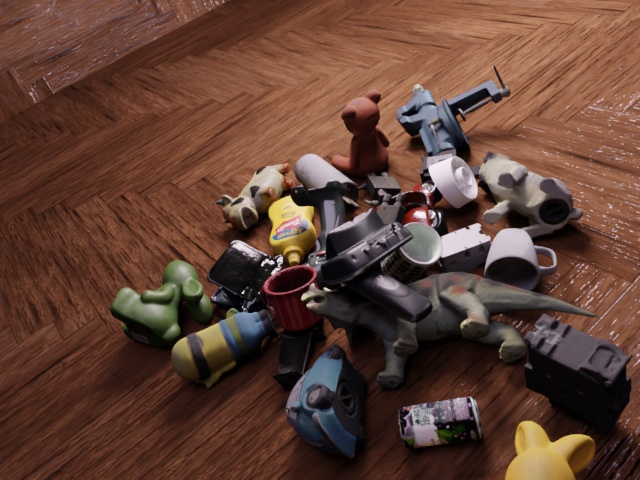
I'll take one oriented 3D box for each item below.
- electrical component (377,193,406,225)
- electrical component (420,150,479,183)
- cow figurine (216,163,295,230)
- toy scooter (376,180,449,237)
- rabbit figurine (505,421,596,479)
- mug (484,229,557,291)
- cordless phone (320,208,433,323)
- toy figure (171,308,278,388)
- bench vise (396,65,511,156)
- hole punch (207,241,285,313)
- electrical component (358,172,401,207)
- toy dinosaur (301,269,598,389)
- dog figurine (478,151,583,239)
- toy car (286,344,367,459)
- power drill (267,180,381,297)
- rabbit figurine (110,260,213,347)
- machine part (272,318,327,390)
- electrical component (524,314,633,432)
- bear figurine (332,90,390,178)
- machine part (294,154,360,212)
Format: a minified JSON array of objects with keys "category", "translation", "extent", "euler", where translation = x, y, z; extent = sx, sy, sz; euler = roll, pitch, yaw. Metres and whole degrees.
[{"category":"electrical component","translation":[0.128,-0.042,1.001],"extent":[0.063,0.021,0.094],"euler":[2,71,53]},{"category":"electrical component","translation":[0.273,-0.149,1.129],"extent":[0.119,0.047,0.075],"euler":[-4,43,22]},{"category":"cow figurine","translation":[-0.150,-0.097,1.224],"extent":[0.127,0.085,0.195],"euler":[0,41,26]},{"category":"toy scooter","translation":[0.173,-0.043,1.030],"extent":[0.135,0.075,0.184],"euler":[-12,38,15]},{"category":"rabbit figurine","translation":[0.241,0.274,0.562],"extent":[0.122,0.173,0.162],"euler":[7,51,35]},{"category":"mug","translation":[0.327,0.026,0.880],"extent":[0.110,0.080,0.107],"euler":[-7,34,23]},{"category":"cordless phone","translation":[0.107,0.041,0.797],"extent":[0.184,0.088,0.146],"euler":[32,45,34]},{"category":"toy figure","translation":[-0.165,0.174,0.918],"extent":[0.180,0.089,0.082],"euler":[-28,34,-4]},{"category":"bench vise","translation":[0.301,-0.290,1.205],"extent":[0.241,0.128,0.224],"euler":[-27,44,21]},{"category":"hole punch","translation":[-0.144,0.081,1.033],"extent":[0.116,0.092,0.142],"euler":[27,51,10]},{"category":"electrical component","translation":[0.126,-0.107,1.151],"extent":[0.078,0.045,0.102],"euler":[-2,37,-23]},{"category":"toy dinosaur","translation":[0.182,0.106,0.832],"extent":[0.405,0.131,0.192],"euler":[-10,40,4]},{"category":"dog figurine","translation":[0.383,-0.096,0.993],"extent":[0.172,0.121,0.190],"euler":[26,31,3]},{"category":"toy car","translation":[0.002,0.232,0.772],"extent":[0.103,0.109,0.162],"euler":[-25,27,24]},{"category":"power drill","translation":[-0.002,-0.003,1.008],"extent":[0.232,0.086,0.207],"euler":[-12,62,-1]},{"category":"rabbit figurine","translation":[-0.286,0.107,1.022],"extent":[0.159,0.121,0.170],"euler":[9,51,23]},{"category":"machine part","translation":[-0.036,0.182,0.893],"extent":[0.084,0.039,0.139],"euler":[-1,40,15]},{"category":"electrical component","translation":[0.320,0.172,0.671],"extent":[0.058,0.134,0.115],"euler":[-39,39,-21]},{"category":"bear figurine","translation":[0.083,-0.236,1.195],"extent":[0.120,0.195,0.132],"euler":[-41,42,-19]},{"category":"machine part","translation":[0.011,-0.128,1.194],"extent":[0.079,0.079,0.243],"euler":[-31,41,-12]}]
